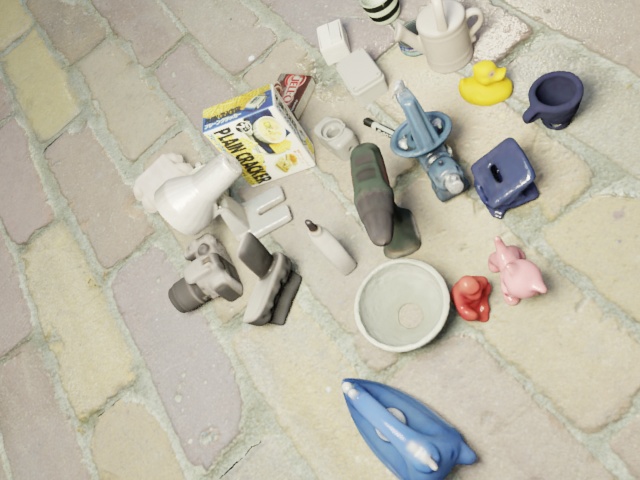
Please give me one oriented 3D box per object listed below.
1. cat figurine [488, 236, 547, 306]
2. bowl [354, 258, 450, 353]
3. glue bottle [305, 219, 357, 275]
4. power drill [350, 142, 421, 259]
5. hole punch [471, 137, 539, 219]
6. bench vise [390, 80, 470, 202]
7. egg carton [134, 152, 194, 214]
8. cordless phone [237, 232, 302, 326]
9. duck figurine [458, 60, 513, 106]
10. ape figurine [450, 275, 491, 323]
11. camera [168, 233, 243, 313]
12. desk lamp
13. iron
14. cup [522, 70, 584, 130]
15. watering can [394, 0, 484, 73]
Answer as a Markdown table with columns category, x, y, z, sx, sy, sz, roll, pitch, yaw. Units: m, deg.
| category | x | y | z | sx | sy | sz | roll | pitch | yaw |
| --- | --- | --- | --- | --- | --- | --- | --- | --- | --- |
| cat figurine | 0.315 | 0.050 | 0.926 | 0.067 | 0.118 | 0.127 | -26 | 57 | 10 |
| bowl | 0.147 | 0.121 | 0.990 | 0.167 | 0.075 | 0.167 | -10 | 61 | 19 |
| glue bottle | 0.010 | 0.004 | 1.053 | 0.037 | 0.174 | 0.078 | -44 | 55 | -2 |
| power drill | 0.114 | -0.051 | 1.014 | 0.075 | 0.209 | 0.229 | -20 | 58 | 14 |
| hole punch | 0.326 | -0.111 | 1.022 | 0.101 | 0.091 | 0.108 | -24 | 57 | 11 |
| bench vise | 0.203 | -0.186 | 1.037 | 0.121 | 0.220 | 0.206 | -45 | 55 | -3 |
| egg carton | -0.367 | -0.134 | 1.357 | 0.150 | 0.070 | 0.107 | -45 | 56 | -3 |
| cordless phone | -0.122 | 0.074 | 1.067 | 0.093 | 0.186 | 0.148 | 6 | 67 | 27 |
| duck figurine | 0.324 | -0.319 | 1.134 | 0.104 | 0.086 | 0.077 | 5 | 67 | 26 |
| ape figurine | 0.250 | 0.089 | 0.951 | 0.078 | 0.092 | 0.076 | -48 | 56 | -5 |
| camera | -0.250 | 0.075 | 1.176 | 0.137 | 0.101 | 0.143 | -33 | 56 | 5 |
| desk lamp | -0.197 | -0.081 | 1.165 | 0.203 | 0.214 | 0.117 | -29 | 56 | 8 |
| iron | 0.104 | 0.282 | 0.885 | 0.257 | 0.142 | 0.119 | 34 | 81 | 34 |
| cup | 0.420 | -0.236 | 1.042 | 0.118 | 0.095 | 0.091 | -40 | 55 | 1 |
| watering can | 0.240 | -0.438 | 1.168 | 0.173 | 0.195 | 0.100 | -31 | 56 | 6 |
